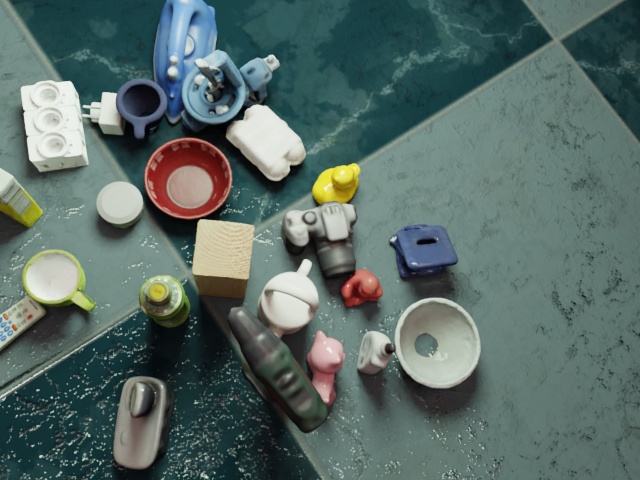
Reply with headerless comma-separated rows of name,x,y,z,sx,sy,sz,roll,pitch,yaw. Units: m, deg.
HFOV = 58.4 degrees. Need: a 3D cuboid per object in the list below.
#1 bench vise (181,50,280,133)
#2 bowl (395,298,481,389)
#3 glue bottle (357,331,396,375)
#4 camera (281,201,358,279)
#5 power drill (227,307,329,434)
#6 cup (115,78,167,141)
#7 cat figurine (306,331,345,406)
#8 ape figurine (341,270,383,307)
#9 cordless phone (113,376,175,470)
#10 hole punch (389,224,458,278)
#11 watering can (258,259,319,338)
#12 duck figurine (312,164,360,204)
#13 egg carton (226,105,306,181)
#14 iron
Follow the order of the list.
bench vise,-0.175,-0.308,1.066,0.121,0.219,0.208,38,73,1
bowl,0.212,0.196,1.085,0.167,0.074,0.167,2,76,-9
glue bottle,0.105,0.198,1.015,0.037,0.173,0.078,17,74,-5
camera,0.010,0.004,1.084,0.143,0.100,0.137,-11,78,-12
power drill,-0.080,0.217,0.960,0.076,0.208,0.229,-39,85,-16
cup,-0.333,-0.232,1.085,0.092,0.095,0.118,1,76,-9
cat figurine,0.010,0.230,1.020,0.067,0.117,0.128,6,75,-8
ape figurine,0.084,0.090,1.080,0.078,0.092,0.076,21,74,-4
cordless phone,-0.291,0.293,0.917,0.094,0.185,0.147,4,76,-8
hole punch,0.201,0.017,1.118,0.109,0.091,0.101,-7,78,-11
watering can,-0.054,0.115,0.997,0.101,0.194,0.173,4,76,-8
duck figurine,0.036,-0.114,1.125,0.105,0.086,0.077,-34,84,-15
egg carton,-0.105,-0.192,1.128,0.150,0.069,0.107,43,74,2
iron,-0.269,-0.369,1.106,0.119,0.141,0.258,7,75,-8
